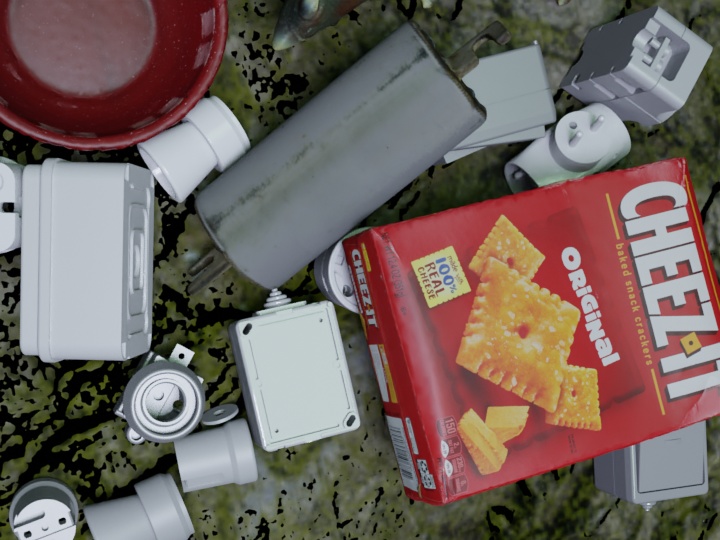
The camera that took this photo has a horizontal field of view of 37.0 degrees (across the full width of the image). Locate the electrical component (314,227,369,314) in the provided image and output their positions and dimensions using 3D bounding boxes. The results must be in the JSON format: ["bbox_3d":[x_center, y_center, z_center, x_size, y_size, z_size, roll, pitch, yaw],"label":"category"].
[{"bbox_3d":[0.000,0.000,0.690,0.055,0.047,0.055,0,92,-17],"label":"electrical component"}]

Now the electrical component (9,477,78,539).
[{"bbox_3d":[-0.187,0.147,0.636,0.040,0.046,0.040,0,92,-17],"label":"electrical component"}]

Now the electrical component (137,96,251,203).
[{"bbox_3d":[-0.101,-0.074,0.658,0.055,0.045,0.045,-37,102,-13],"label":"electrical component"}]

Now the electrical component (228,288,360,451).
[{"bbox_3d":[-0.044,0.059,0.675,0.062,0.061,0.096,-13,88,-14],"label":"electrical component"}]

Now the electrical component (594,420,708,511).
[{"bbox_3d":[0.204,0.123,0.750,0.062,0.061,0.096,-4,93,-17],"label":"electrical component"}]

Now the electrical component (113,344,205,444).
[{"bbox_3d":[-0.120,0.077,0.650,0.048,0.055,0.066,30,82,-16],"label":"electrical component"}]

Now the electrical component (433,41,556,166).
[{"bbox_3d":[0.071,-0.105,0.702,0.096,0.062,0.061,-17,96,-16],"label":"electrical component"}]

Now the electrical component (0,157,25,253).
[{"bbox_3d":[-0.215,-0.036,0.611,0.058,0.057,0.078,1,95,-2],"label":"electrical component"}]

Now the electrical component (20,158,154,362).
[{"bbox_3d":[-0.156,-0.005,0.622,0.057,0.078,0.113,1,91,2],"label":"electrical component"}]

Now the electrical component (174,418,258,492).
[{"bbox_3d":[-0.090,0.116,0.670,0.046,0.040,0.040,-11,95,-12],"label":"electrical component"}]

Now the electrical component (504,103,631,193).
[{"bbox_3d":[0.143,-0.081,0.718,0.077,0.079,0.043,-35,80,-13],"label":"electrical component"}]

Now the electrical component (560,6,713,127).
[{"bbox_3d":[0.187,-0.134,0.723,0.056,0.089,0.050,31,82,-16],"label":"electrical component"}]

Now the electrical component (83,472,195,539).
[{"bbox_3d":[-0.134,0.153,0.654,0.055,0.045,0.045,-23,98,-16],"label":"electrical component"}]
